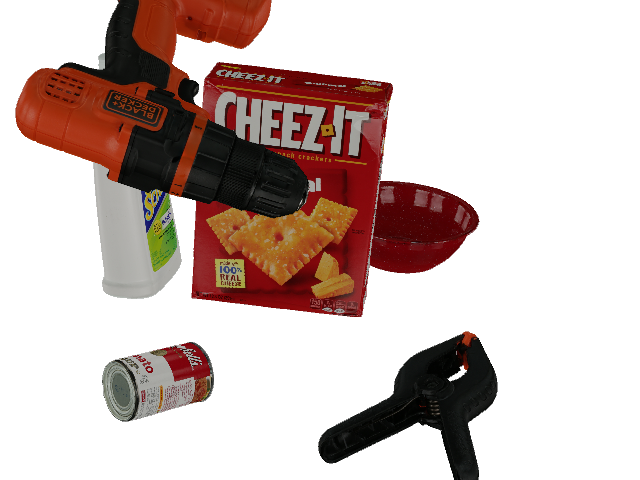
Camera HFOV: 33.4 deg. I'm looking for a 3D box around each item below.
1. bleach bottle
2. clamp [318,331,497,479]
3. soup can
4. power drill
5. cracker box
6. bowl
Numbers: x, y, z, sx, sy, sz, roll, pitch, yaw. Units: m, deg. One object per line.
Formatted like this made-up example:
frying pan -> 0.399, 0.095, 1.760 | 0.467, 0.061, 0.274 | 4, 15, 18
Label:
bleach bottle -> -0.203, -0.071, 1.124 | 0.068, 0.251, 0.102 | 3, 27, 17
clamp -> 0.091, 0.127, 0.798 | 0.120, 0.039, 0.171 | 19, 40, 32
soup can -> -0.176, 0.153, 1.156 | 0.102, 0.068, 0.069 | -10, 6, -42
power drill -> -0.084, -0.107, 0.699 | 0.184, 0.187, 0.057 | 20, -44, -10
cracker box -> -0.029, -0.043, 0.976 | 0.164, 0.214, 0.072 | 7, 22, 4
bowl -> 0.085, -0.009, 1.140 | 0.162, 0.055, 0.162 | 4, 25, -2
